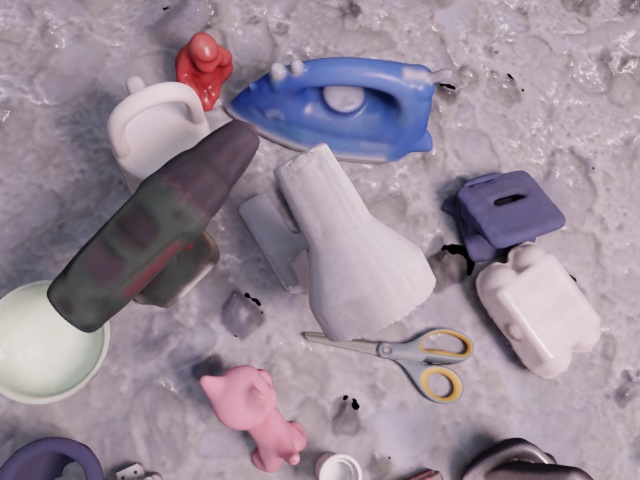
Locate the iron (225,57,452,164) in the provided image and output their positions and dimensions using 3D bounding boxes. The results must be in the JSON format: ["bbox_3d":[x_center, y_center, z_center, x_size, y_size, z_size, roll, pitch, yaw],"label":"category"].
[{"bbox_3d":[0.020,-0.171,0.668,0.258,0.141,0.118,2,76,-9],"label":"iron"}]

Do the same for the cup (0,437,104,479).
[{"bbox_3d":[-0.260,0.231,0.544,0.118,0.095,0.092,6,75,-8],"label":"cup"}]

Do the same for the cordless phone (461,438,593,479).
[{"bbox_3d":[0.237,0.275,0.570,0.094,0.185,0.147,-41,85,-16],"label":"cordless phone"}]

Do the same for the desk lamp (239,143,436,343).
[{"bbox_3d":[0.005,0.002,0.584,0.118,0.213,0.203,-32,83,-15],"label":"desk lamp"}]

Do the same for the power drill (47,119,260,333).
[{"bbox_3d":[-0.150,-0.003,0.562,0.075,0.208,0.230,42,73,3],"label":"power drill"}]

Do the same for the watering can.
[{"bbox_3d":[-0.157,-0.096,0.592,0.173,0.194,0.101,41,73,2],"label":"watering can"}]

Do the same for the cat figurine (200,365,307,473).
[{"bbox_3d":[-0.063,0.176,0.579,0.067,0.117,0.128,-38,84,-16],"label":"cat figurine"}]

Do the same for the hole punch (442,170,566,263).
[{"bbox_3d":[0.221,-0.035,0.694,0.109,0.091,0.101,-17,79,-13],"label":"hole punch"}]

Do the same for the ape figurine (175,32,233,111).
[{"bbox_3d":[-0.138,-0.209,0.677,0.078,0.092,0.076,-28,82,-15],"label":"ape figurine"}]

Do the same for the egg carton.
[{"bbox_3d":[0.257,0.083,0.682,0.107,0.069,0.150,-33,83,-16],"label":"egg carton"}]
